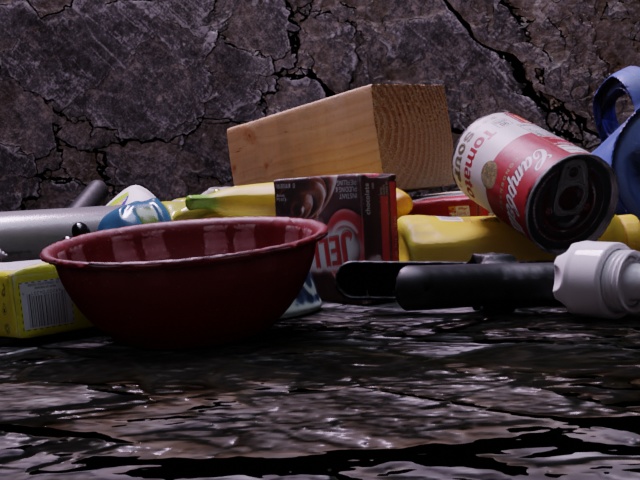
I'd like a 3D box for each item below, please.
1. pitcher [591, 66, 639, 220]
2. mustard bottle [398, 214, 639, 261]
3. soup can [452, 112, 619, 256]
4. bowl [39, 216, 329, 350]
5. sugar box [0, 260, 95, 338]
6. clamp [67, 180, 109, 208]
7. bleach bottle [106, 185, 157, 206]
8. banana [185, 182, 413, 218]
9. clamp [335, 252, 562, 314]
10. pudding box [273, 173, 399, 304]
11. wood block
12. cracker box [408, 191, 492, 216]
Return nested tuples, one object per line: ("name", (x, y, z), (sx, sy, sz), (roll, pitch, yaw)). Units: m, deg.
("pitcher", (0.315, -0.065, 1.039), (0.145, 0.149, 0.243), (18, -4, 1))
("mustard bottle", (0.152, 0.006, 0.765), (0.191, 0.058, 0.096), (-4, 5, -3))
("soup can", (0.140, -0.040, 0.707), (0.068, 0.068, 0.102), (-4, 24, -22))
("bowl", (-0.073, 0.024, 0.603), (0.162, 0.055, 0.162), (-4, 9, 0))
("sugar box", (-0.205, 0.037, 0.701), (0.093, 0.048, 0.177), (-6, 0, -45))
("clamp", (-0.291, 0.008, 1.120), (0.164, 0.036, 0.210), (-36, 19, -1))
("bleach bottle", (-0.212, -0.009, 1.178), (0.102, 0.068, 0.251), (-43, 11, -6))
("banana", (-0.009, -0.028, 0.872), (0.198, 0.037, 0.069), (-1, 14, 25))
("clamp", (0.096, 0.026, 0.653), (0.171, 0.039, 0.120), (2, 5, -25))
("pudding box", (0.011, -0.002, 0.776), (0.039, 0.090, 0.114), (-3, 2, -32))
("wood block", (0.015, -0.077, 0.970), (0.090, 0.090, 0.207), (-8, -1, -41))
("cracker box", (0.129, -0.007, 0.944), (0.164, 0.072, 0.213), (-3, 4, 40))
